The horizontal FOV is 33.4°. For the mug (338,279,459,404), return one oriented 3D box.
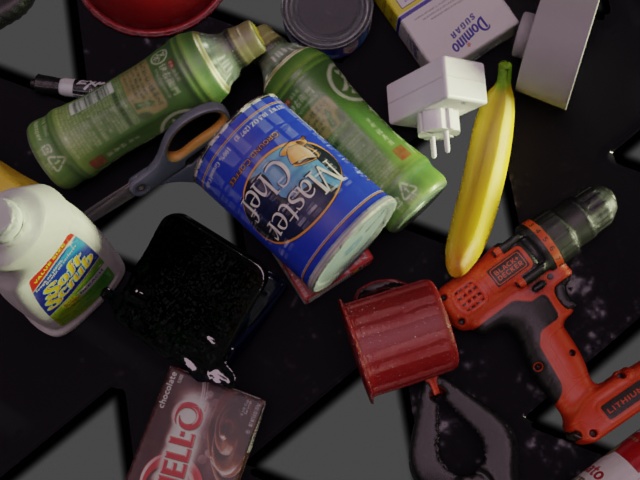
[{"bbox_3d":[0.065,0.075,0.913,0.081,0.093,0.117,-18,38,-2],"label":"mug"}]

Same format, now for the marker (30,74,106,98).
[{"bbox_3d":[-0.210,-0.139,0.994,0.121,0.020,0.020,7,79,3],"label":"marker"}]

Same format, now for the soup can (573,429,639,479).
[{"bbox_3d":[0.265,0.203,0.890,0.102,0.068,0.068,-35,80,-5],"label":"soup can"}]

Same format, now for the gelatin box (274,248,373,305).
[{"bbox_3d":[-0.006,0.001,0.955,0.073,0.030,0.089,-32,80,-5],"label":"gelatin box"}]

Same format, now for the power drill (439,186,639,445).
[{"bbox_3d":[0.222,0.067,0.925,0.184,0.057,0.188,-36,77,-1],"label":"power drill"}]

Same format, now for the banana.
[{"bbox_3d":[0.141,-0.056,0.944,0.037,0.069,0.198,8,77,25],"label":"banana"}]

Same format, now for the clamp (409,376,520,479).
[{"bbox_3d":[0.144,0.211,0.903,0.164,0.036,0.210,-16,76,7],"label":"clamp"}]

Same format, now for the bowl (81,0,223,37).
[{"bbox_3d":[-0.161,-0.276,1.002,0.162,0.055,0.162,0,79,2],"label":"bowl"}]

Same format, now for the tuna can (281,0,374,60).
[{"bbox_3d":[0.007,-0.212,0.995,0.086,0.034,0.086,0,79,1],"label":"tuna can"}]

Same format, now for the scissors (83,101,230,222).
[{"bbox_3d":[-0.144,-0.048,0.968,0.202,0.096,0.016,-41,48,22],"label":"scissors"}]

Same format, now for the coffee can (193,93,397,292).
[{"bbox_3d":[-0.021,-0.040,0.896,0.140,0.103,0.102,42,83,11],"label":"coffee can"}]

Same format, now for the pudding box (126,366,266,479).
[{"bbox_3d":[-0.106,0.176,0.919,0.090,0.039,0.113,20,79,6],"label":"pudding box"}]

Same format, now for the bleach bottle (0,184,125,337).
[{"bbox_3d":[-0.225,0.014,0.846,0.102,0.251,0.068,-44,81,-7],"label":"bleach bottle"}]

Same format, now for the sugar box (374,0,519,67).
[{"bbox_3d":[0.096,-0.241,0.994,0.093,0.048,0.176,-32,84,-4],"label":"sugar box"}]

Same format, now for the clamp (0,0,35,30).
[{"bbox_3d":[-0.333,-0.222,1.005,0.120,0.039,0.171,30,77,1],"label":"clamp"}]

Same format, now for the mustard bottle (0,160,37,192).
[{"bbox_3d":[-0.322,-0.068,0.944,0.192,0.096,0.058,35,82,8],"label":"mustard bottle"}]
